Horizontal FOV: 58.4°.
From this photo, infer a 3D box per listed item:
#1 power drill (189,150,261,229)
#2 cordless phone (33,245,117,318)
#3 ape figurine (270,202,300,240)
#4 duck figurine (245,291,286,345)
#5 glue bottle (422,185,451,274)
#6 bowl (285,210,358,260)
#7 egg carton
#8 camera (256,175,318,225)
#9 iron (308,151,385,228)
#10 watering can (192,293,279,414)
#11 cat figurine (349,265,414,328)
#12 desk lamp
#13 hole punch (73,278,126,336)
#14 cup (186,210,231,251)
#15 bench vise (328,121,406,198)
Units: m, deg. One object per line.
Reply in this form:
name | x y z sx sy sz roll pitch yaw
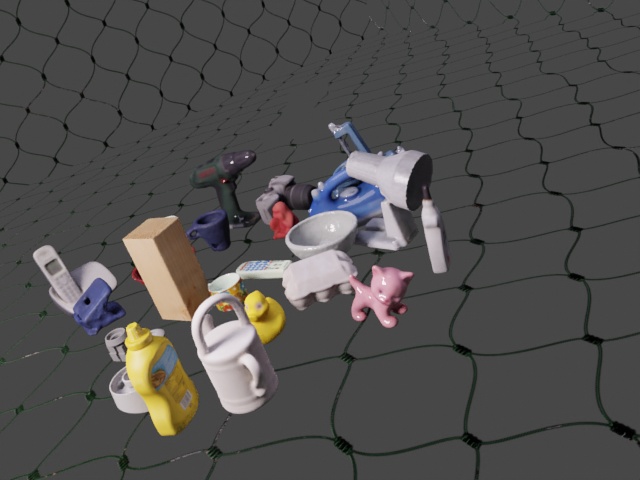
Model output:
power drill | -0.240 -0.138 1.558 0.228 0.209 0.076 -3 30 28
cordless phone | -0.596 0.079 1.391 0.093 0.185 0.148 3 33 36
ape figurine | -0.092 -0.053 1.431 0.076 0.092 0.077 -28 28 -19
duck figurine | -0.112 0.136 1.086 0.077 0.086 0.104 -8 28 19
glue bottle | 0.216 -0.026 1.090 0.037 0.173 0.078 -10 28 17
bowl | 0.012 0.005 1.274 0.167 0.075 0.167 -14 26 8
egg carton | 0.000 0.078 1.146 0.150 0.069 0.107 -20 26 -3
camera | -0.081 -0.116 1.536 0.136 0.101 0.143 3 33 37
iron | 0.065 -0.110 1.385 0.258 0.142 0.118 -23 27 -10
watering can | -0.149 0.172 0.917 0.172 0.194 0.101 1 32 33
cat figurine | 0.105 0.087 1.006 0.127 0.118 0.067 5 35 39
desk lamp | 0.145 -0.090 1.214 0.202 0.214 0.118 5 35 39
hole punch | -0.514 0.150 1.308 0.101 0.091 0.108 -32 30 -26
cup | -0.278 -0.012 1.467 0.118 0.095 0.091 -31 29 -25
bench vise | 0.111 -0.218 1.476 0.208 0.220 0.121 -26 27 -16
